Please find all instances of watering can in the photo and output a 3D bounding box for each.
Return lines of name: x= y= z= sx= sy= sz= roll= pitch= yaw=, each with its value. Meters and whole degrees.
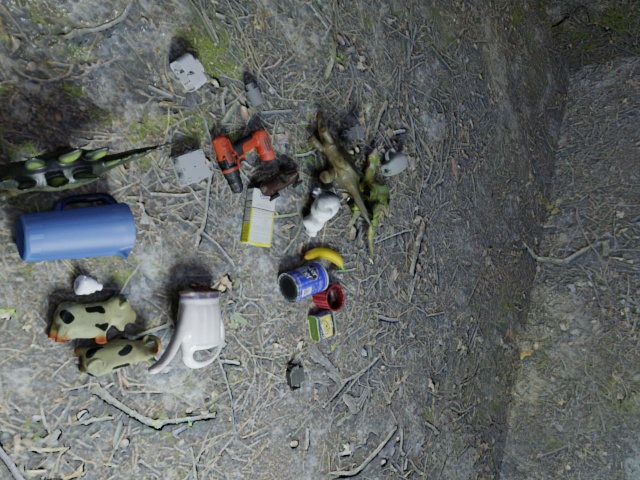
watering can: x=-0.347 y=0.237 z=1.392 sx=0.104 sy=0.226 sz=0.346 roll=-5 pitch=-6 yaw=17

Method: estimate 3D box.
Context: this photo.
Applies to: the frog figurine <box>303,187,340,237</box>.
frog figurine: x=0.005 y=-0.089 z=1.767 sx=0.122 sy=0.160 sz=0.136 roll=8 pitch=-8 yaw=-18

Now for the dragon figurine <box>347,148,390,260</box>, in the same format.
dragon figurine: x=0.216 y=-0.149 z=1.996 sx=0.122 sy=0.407 sz=0.245 roll=-2 pitch=11 yaw=39
